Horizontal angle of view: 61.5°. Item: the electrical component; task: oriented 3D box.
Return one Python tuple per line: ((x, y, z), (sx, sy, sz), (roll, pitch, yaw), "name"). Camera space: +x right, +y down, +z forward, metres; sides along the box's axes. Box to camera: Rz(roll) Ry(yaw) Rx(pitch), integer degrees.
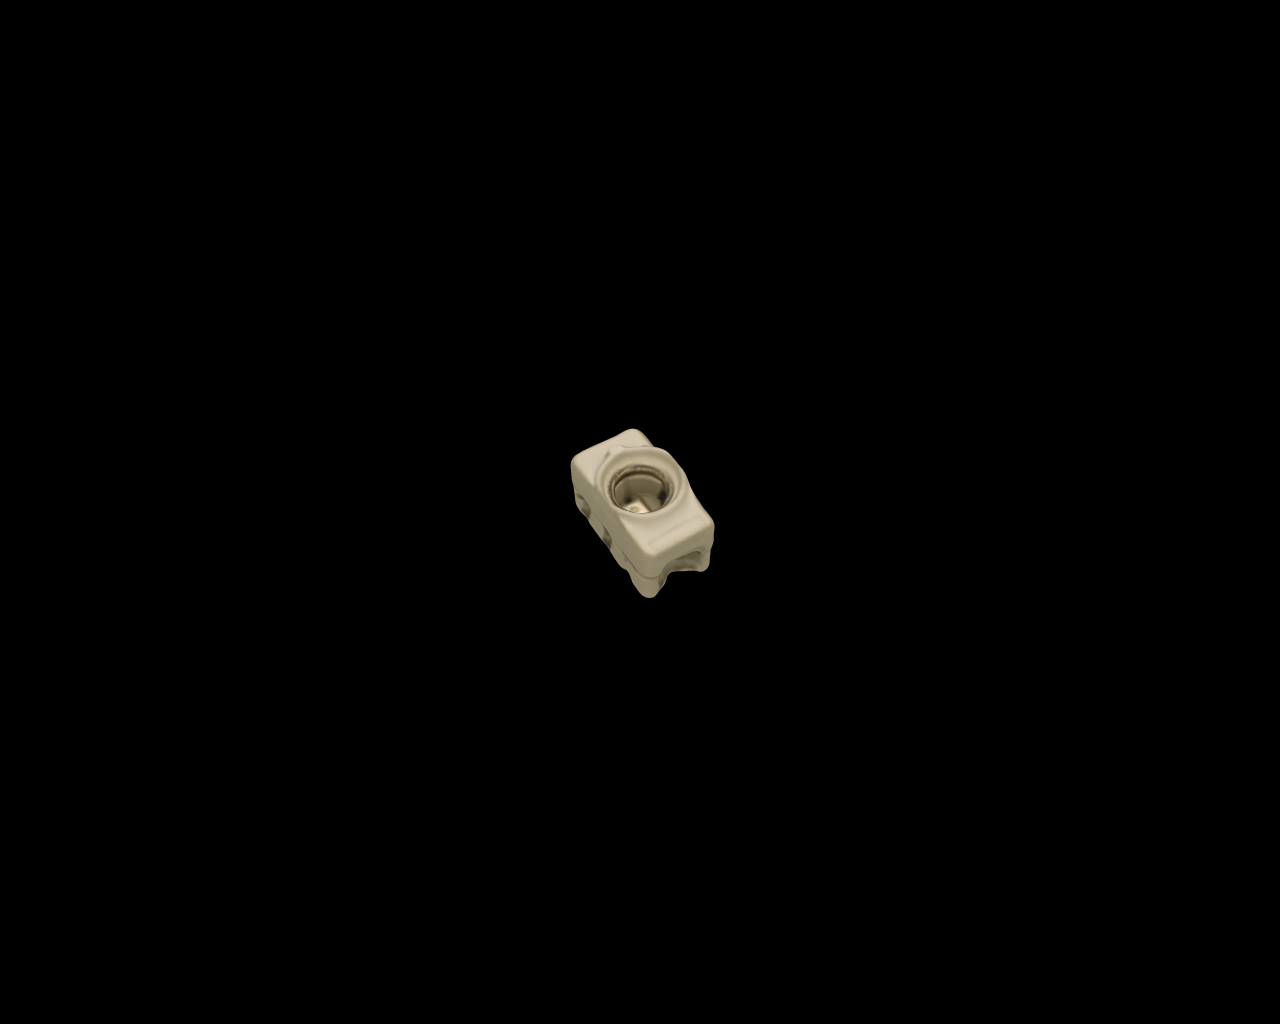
((0.001, -0.003, 0.650), (0.050, 0.089, 0.055), (-27, -32, -18), "electrical component")
